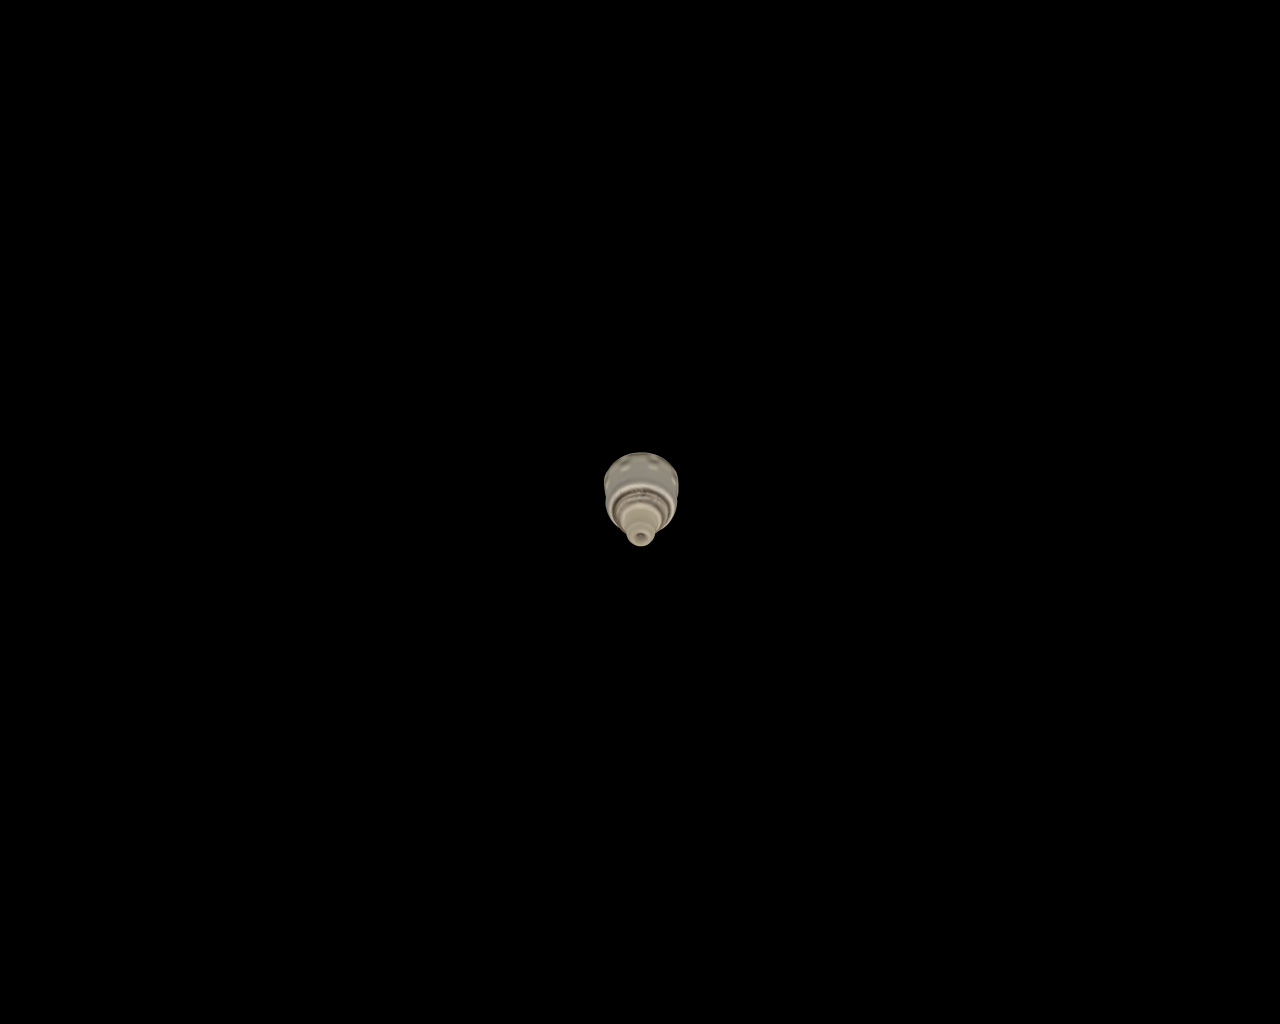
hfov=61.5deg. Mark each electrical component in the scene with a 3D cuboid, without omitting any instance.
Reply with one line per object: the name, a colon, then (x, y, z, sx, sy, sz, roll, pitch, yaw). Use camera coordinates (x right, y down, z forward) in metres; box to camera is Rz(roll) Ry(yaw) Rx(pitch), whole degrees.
electrical component: (0.001, -0.003, 0.650, 0.048, 0.048, 0.062, 0, 38, 0)
